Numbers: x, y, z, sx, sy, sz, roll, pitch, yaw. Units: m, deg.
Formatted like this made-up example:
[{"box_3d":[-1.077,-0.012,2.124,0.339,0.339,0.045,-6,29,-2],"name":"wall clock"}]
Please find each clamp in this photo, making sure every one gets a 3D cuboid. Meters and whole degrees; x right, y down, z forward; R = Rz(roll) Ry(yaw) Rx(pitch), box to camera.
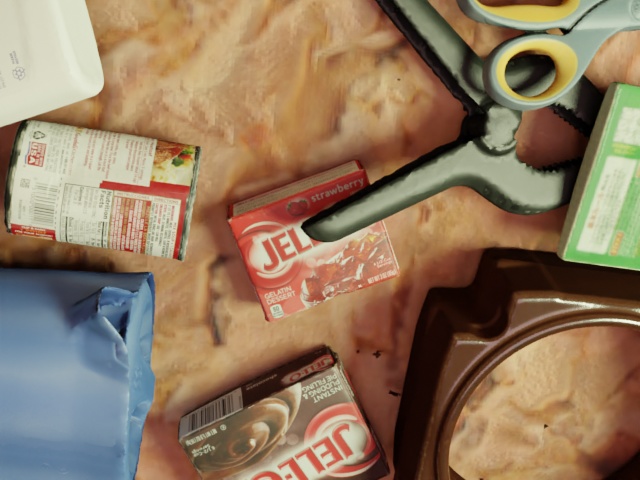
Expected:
[{"box_3d":[0.092,-0.058,0.625,0.209,0.036,0.164,16,94,-16],"name":"clamp"}]

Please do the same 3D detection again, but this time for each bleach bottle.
[{"box_3d":[-0.252,-0.092,0.578,0.251,0.068,0.102,-14,93,5],"name":"bleach bottle"}]

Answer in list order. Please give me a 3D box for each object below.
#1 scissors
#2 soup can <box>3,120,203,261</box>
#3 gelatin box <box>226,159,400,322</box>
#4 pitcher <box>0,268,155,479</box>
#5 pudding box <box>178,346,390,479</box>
[{"box_3d":[0.172,-0.112,0.612,0.201,0.016,0.096,8,82,-13],"name":"scissors"},{"box_3d":[-0.123,-0.028,0.611,0.102,0.068,0.068,9,108,-8],"name":"soup can"},{"box_3d":[-0.004,0.001,0.652,0.089,0.030,0.073,-20,110,1],"name":"gelatin box"},{"box_3d":[-0.218,0.082,0.618,0.242,0.145,0.149,5,97,-3],"name":"pitcher"},{"box_3d":[-0.023,0.133,0.692,0.113,0.039,0.090,-25,111,4],"name":"pudding box"}]
